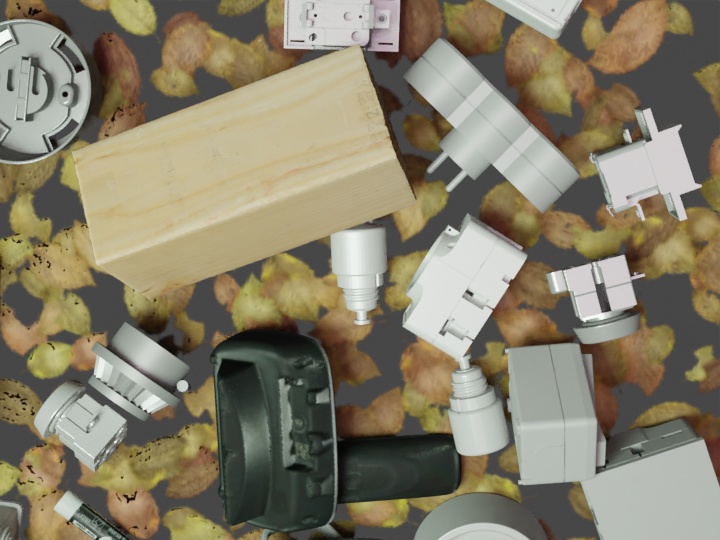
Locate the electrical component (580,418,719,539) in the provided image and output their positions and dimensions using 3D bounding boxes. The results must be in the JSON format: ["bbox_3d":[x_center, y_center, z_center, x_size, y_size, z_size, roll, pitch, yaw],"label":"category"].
[{"bbox_3d":[0.224,0.195,0.787,0.089,0.061,0.150,-20,98,6],"label":"electrical component"}]

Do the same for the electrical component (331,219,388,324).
[{"bbox_3d":[0.000,0.000,0.779,0.040,0.040,0.078,-2,99,4],"label":"electrical component"}]

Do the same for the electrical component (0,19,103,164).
[{"bbox_3d":[-0.233,-0.126,0.759,0.099,0.064,0.099,0,99,3],"label":"electrical component"}]

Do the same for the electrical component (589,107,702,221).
[{"bbox_3d":[0.198,-0.071,0.756,0.064,0.042,0.081,-20,97,8],"label":"electrical component"}]

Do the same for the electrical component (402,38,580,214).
[{"bbox_3d":[0.080,-0.088,0.754,0.138,0.052,0.073,44,99,-4],"label":"electrical component"}]

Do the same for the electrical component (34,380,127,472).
[{"bbox_3d":[-0.208,0.115,0.803,0.055,0.066,0.048,36,64,5],"label":"electrical component"}]

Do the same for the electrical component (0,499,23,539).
[{"bbox_3d":[-0.314,0.223,0.828,0.100,0.048,0.099,8,97,1],"label":"electrical component"}]

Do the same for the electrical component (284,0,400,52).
[{"bbox_3d":[-0.013,-0.173,0.740,0.081,0.064,0.042,2,98,3],"label":"electrical component"}]

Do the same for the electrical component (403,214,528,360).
[{"bbox_3d":[0.070,0.009,0.771,0.056,0.050,0.089,31,100,-2],"label":"electrical component"}]

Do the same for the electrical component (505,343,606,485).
[{"bbox_3d":[0.138,0.096,0.764,0.061,0.096,0.061,-5,128,4],"label":"electrical component"}]

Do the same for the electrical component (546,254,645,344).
[{"bbox_3d":[0.173,0.021,0.771,0.066,0.048,0.055,-15,91,6],"label":"electrical component"}]

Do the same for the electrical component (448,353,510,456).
[{"bbox_3d":[0.084,0.100,0.790,0.040,0.040,0.078,-13,98,5],"label":"electrical component"}]

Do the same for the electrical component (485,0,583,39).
[{"bbox_3d":[0.110,-0.208,0.732,0.096,0.061,0.061,31,98,5],"label":"electrical component"}]

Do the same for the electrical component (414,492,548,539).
[{"bbox_3d":[0.091,0.228,0.800,0.108,0.060,0.108,1,99,3],"label":"electrical component"}]
